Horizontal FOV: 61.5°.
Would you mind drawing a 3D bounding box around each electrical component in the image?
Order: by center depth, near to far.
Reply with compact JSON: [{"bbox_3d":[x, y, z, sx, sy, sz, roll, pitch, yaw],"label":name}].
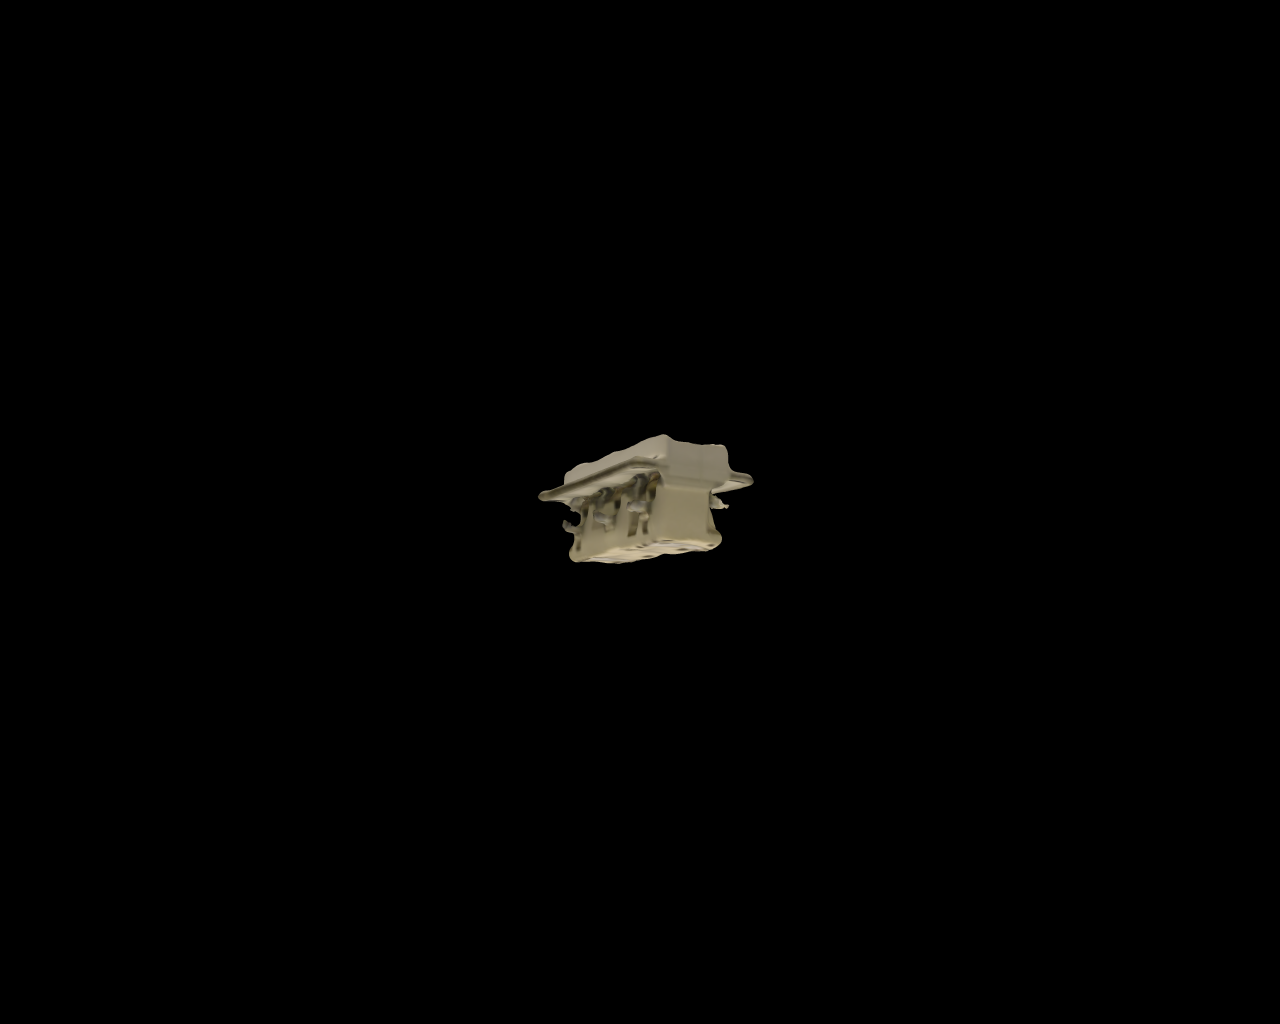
[{"bbox_3d":[0.001,-0.003,0.650,0.079,0.063,0.121,6,-11,-31],"label":"electrical component"}]
